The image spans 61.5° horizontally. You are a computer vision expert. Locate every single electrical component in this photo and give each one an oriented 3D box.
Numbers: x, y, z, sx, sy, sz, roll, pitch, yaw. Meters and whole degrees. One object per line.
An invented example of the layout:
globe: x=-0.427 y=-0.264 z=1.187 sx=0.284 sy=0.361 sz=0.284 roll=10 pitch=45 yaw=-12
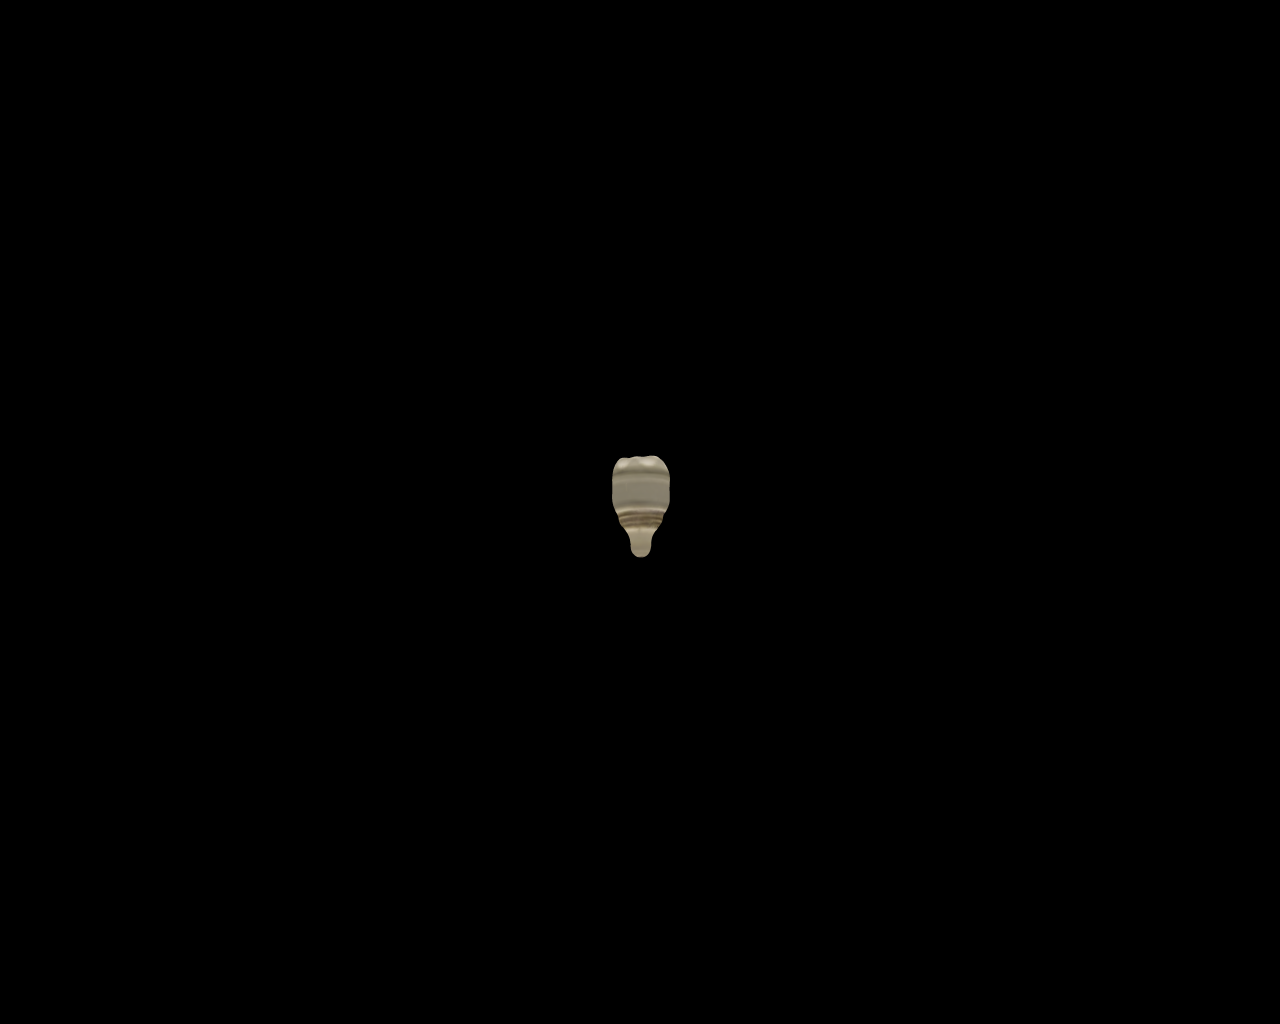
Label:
electrical component: x=0.001 y=-0.003 z=0.650 sx=0.035 sy=0.061 sz=0.035 roll=0 pitch=-7 yaw=0
